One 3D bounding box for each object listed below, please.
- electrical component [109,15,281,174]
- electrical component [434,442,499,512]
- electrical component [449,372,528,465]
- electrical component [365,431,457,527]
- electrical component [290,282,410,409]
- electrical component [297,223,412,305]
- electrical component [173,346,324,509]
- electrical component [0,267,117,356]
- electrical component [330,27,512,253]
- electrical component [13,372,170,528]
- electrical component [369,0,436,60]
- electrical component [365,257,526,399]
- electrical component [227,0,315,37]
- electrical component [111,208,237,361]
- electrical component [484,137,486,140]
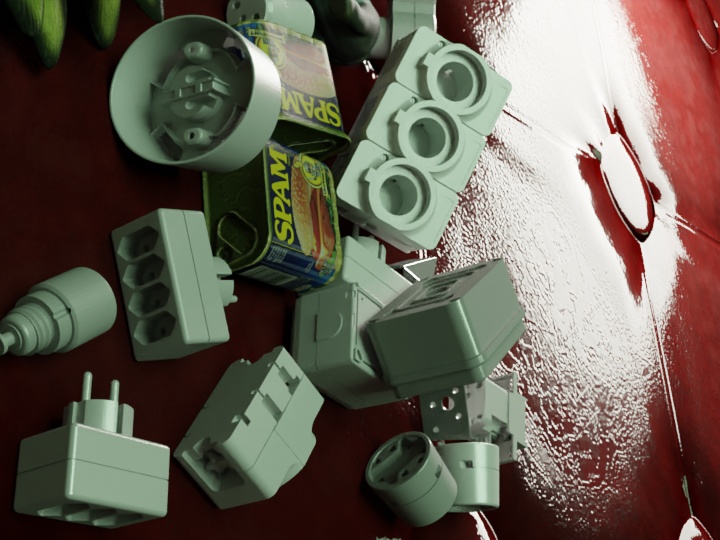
[{"bbox_3d":[-0.103,-0.111,0.695,0.064,0.099,0.099,16,60,-57],"label":"electrical component"},{"bbox_3d":[0.083,0.164,0.847,0.055,0.055,0.047,22,60,-48],"label":"electrical component"},{"bbox_3d":[0.107,0.123,0.911,0.064,0.042,0.081,33,48,-36],"label":"electrical component"},{"bbox_3d":[0.039,0.155,0.791,0.047,0.055,0.055,55,37,-26],"label":"electrical component"},{"bbox_3d":[-0.004,0.060,0.778,0.096,0.061,0.061,39,44,-48],"label":"electrical component"},{"bbox_3d":[0.000,0.000,0.821,0.083,0.047,0.075,37,46,-38],"label":"electrical component"},{"bbox_3d":[-0.066,0.101,0.676,0.055,0.050,0.089,54,37,-21],"label":"electrical component"},{"bbox_3d":[-0.168,0.026,0.582,0.078,0.040,0.040,-32,100,-55],"label":"electrical component"},{"bbox_3d":[0.044,-0.100,0.836,0.089,0.062,0.150,29,80,-16],"label":"electrical component"},{"bbox_3d":[-0.142,0.093,0.578,0.066,0.047,0.076,26,53,-45],"label":"electrical component"},{"bbox_3d":[0.027,-0.204,0.952,0.052,0.074,0.138,119,-26,-78],"label":"electrical component"},{"bbox_3d":[0.064,0.040,0.760,0.113,0.078,0.057,-35,107,-60],"label":"electrical component"},{"bbox_3d":[-0.069,-0.193,0.826,0.055,0.045,0.045,2,72,-53],"label":"electrical component"},{"bbox_3d":[-0.105,0.010,0.671,0.076,0.047,0.083,1,73,-54],"label":"electrical component"},{"bbox_3d":[0.084,-0.128,0.996,0.047,0.055,0.055,58,36,-23],"label":"electrical component"}]
